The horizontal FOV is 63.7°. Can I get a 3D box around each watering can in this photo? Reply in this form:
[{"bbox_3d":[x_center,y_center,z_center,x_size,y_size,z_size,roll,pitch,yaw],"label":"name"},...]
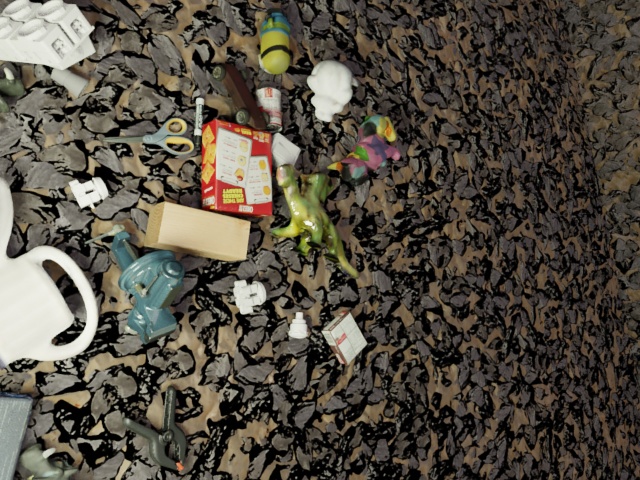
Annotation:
[{"bbox_3d":[-0.553,0.081,0.915,0.228,0.103,0.345,-38,105,-34],"label":"watering can"}]

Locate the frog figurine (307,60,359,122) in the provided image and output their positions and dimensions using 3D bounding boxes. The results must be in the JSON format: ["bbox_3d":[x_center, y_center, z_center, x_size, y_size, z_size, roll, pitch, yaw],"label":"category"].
[{"bbox_3d":[0.022,-0.419,1.439,0.138,0.121,0.162,30,71,6],"label":"frog figurine"}]

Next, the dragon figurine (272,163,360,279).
[{"bbox_3d":[0.004,-0.069,1.369,0.405,0.122,0.247,35,58,-46],"label":"dragon figurine"}]
